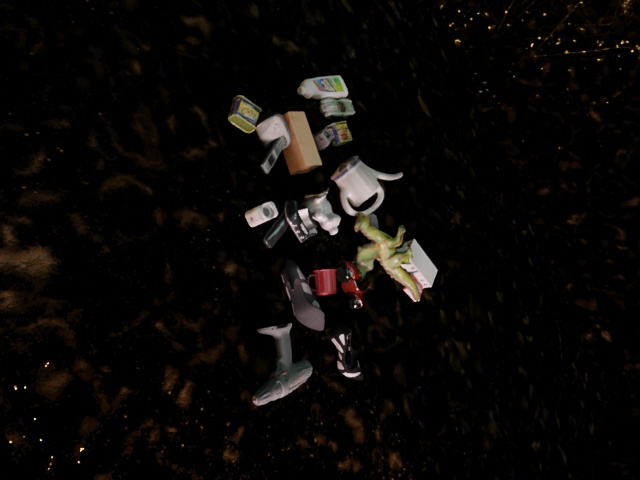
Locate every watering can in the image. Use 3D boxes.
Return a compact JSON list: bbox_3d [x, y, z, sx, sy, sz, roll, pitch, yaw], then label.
[{"bbox_3d":[0.180,-0.238,2.038,0.354,0.223,0.103,-44,9,-35],"label":"watering can"}]

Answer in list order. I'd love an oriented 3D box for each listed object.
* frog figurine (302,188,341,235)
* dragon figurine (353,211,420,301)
[{"bbox_3d":[0.006,-0.092,1.822,0.123,0.158,0.138,-15,12,-3],"label":"frog figurine"},{"bbox_3d":[0.233,0.079,1.957,0.243,0.408,0.122,-18,8,-11],"label":"dragon figurine"}]
